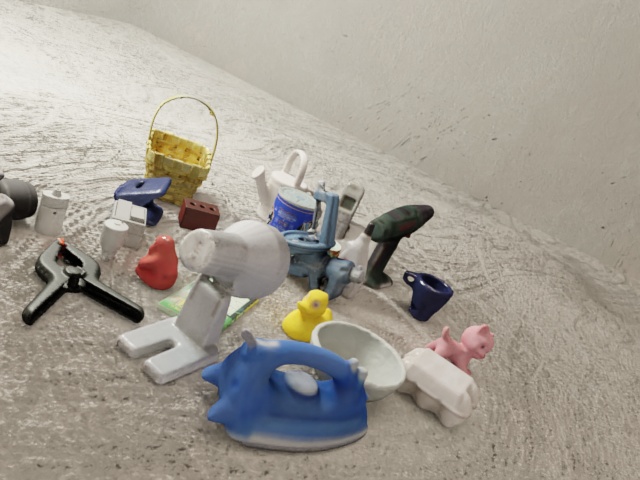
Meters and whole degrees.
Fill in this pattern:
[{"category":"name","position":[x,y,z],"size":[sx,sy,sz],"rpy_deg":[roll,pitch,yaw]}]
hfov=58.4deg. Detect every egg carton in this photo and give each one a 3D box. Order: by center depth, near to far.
[{"category":"egg carton","position":[0.201,0.253,0.994],"size":[0.150,0.069,0.107],"rpy_deg":[33,22,21]}]

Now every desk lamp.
[{"category":"desk lamp","position":[-0.155,0.073,0.825],"size":[0.117,0.213,0.204],"rpy_deg":[33,22,22]}]

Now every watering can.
[{"category":"watering can","position":[-0.088,-0.137,1.449],"size":[0.100,0.194,0.173],"rpy_deg":[38,24,33]}]

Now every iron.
[{"category":"iron","position":[-0.020,0.197,0.776],"size":[0.259,0.141,0.118],"rpy_deg":[15,22,-25]}]

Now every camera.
[{"category":"camera","position":[-0.521,-0.065,0.916],"size":[0.142,0.101,0.137],"rpy_deg":[36,23,28]}]

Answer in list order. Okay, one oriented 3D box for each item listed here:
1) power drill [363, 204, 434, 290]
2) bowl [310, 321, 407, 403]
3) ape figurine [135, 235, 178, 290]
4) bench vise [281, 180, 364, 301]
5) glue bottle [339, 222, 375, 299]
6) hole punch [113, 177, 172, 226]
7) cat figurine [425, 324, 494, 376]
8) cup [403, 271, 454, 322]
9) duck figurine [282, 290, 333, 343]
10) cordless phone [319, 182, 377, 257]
[{"category":"power drill","position":[0.171,0.009,1.361],"size":[0.075,0.208,0.230],"rpy_deg":[36,23,28]},{"category":"bowl","position":[0.051,0.208,0.926],"size":[0.167,0.075,0.167],"rpy_deg":[22,20,-8]},{"category":"ape figurine","position":[-0.270,0.032,0.972],"size":[0.078,0.092,0.076],"rpy_deg":[2,30,-46]},{"category":"bench vise","position":[0.013,0.001,1.185],"size":[0.207,0.219,0.121],"rpy_deg":[26,20,4]},{"category":"glue bottle","position":[0.076,0.037,1.234],"size":[0.078,0.173,0.037],"rpy_deg":[34,22,25]},{"category":"hole punch","position":[-0.365,-0.092,1.173],"size":[0.101,0.091,0.108],"rpy_deg":[20,21,-13]},{"category":"cat figurine","position":[0.288,0.206,1.137],"size":[0.128,0.118,0.067],"rpy_deg":[18,21,-17]},{"category":"cup","position":[0.228,0.129,1.293],"size":[0.117,0.095,0.092],"rpy_deg":[27,20,8]},{"category":"duck figurine","position":[-0.011,0.130,1.033],"size":[0.105,0.086,0.077],"rpy_deg":[1,31,-48]},{"category":"cordless phone","position":[0.088,-0.040,1.420],"size":[0.147,0.185,0.094],"rpy_deg":[24,20,0]}]
